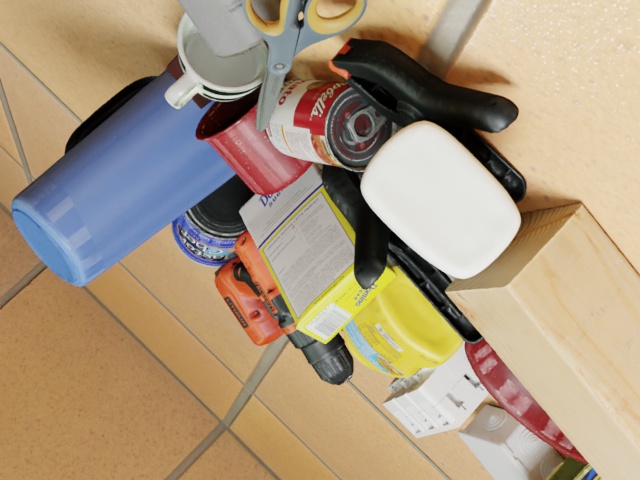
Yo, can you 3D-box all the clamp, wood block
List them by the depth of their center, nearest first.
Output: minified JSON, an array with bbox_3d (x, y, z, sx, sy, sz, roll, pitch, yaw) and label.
[{"bbox_3d":[0.081,-0.089,0.765,0.172,0.039,0.120,37,162,35],"label":"clamp"},{"bbox_3d":[0.203,0.082,0.783,0.206,0.090,0.091,49,162,-11],"label":"wood block"},{"bbox_3d":[0.047,-0.012,0.881,0.164,0.036,0.210,25,-152,-52],"label":"clamp"}]

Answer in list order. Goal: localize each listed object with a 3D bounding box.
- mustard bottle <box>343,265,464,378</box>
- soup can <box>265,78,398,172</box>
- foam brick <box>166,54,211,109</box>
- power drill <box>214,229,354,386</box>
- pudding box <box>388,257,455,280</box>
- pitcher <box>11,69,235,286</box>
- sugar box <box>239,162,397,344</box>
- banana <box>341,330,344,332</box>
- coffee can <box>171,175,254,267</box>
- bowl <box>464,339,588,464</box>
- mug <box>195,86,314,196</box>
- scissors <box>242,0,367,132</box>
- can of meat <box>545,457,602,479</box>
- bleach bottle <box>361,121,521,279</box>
[{"bbox_3d":[0.066,0.086,1.014,0.096,0.058,0.192,46,161,2],"label":"mustard bottle"},{"bbox_3d":[0.007,-0.095,0.866,0.102,0.068,0.068,19,149,56],"label":"soup can"},{"bbox_3d":[-0.101,-0.163,0.983,0.053,0.051,0.078,48,162,-8],"label":"foam brick"},{"bbox_3d":[-0.042,0.073,1.138,0.184,0.057,0.188,59,161,-4],"label":"power drill"},{"bbox_3d":[0.103,0.038,0.994,0.113,0.039,0.090,41,161,6],"label":"pudding box"},{"bbox_3d":[-0.188,-0.072,1.065,0.145,0.242,0.149,52,156,-9],"label":"pitcher"},{"bbox_3d":[-0.006,0.001,0.968,0.048,0.093,0.176,35,-162,-38],"label":"sugar box"},{"bbox_3d":[0.080,0.121,1.177,0.037,0.069,0.197,-15,128,38],"label":"banana"},{"bbox_3d":[-0.114,-0.033,1.217,0.103,0.102,0.140,45,162,1],"label":"coffee can"},{"bbox_3d":[0.204,0.120,0.919,0.162,0.055,0.162,40,162,16],"label":"bowl"},{"bbox_3d":[-0.056,-0.098,0.979,0.081,0.093,0.117,49,178,-25],"label":"mug"},{"bbox_3d":[-0.011,-0.140,0.796,0.202,0.096,0.016,82,-175,-63],"label":"scissors"},{"bbox_3d":[0.260,0.271,1.057,0.084,0.102,0.058,50,162,-6],"label":"can of meat"},{"bbox_3d":[0.081,-0.026,0.775,0.102,0.068,0.251,44,-177,1],"label":"bleach bottle"}]
